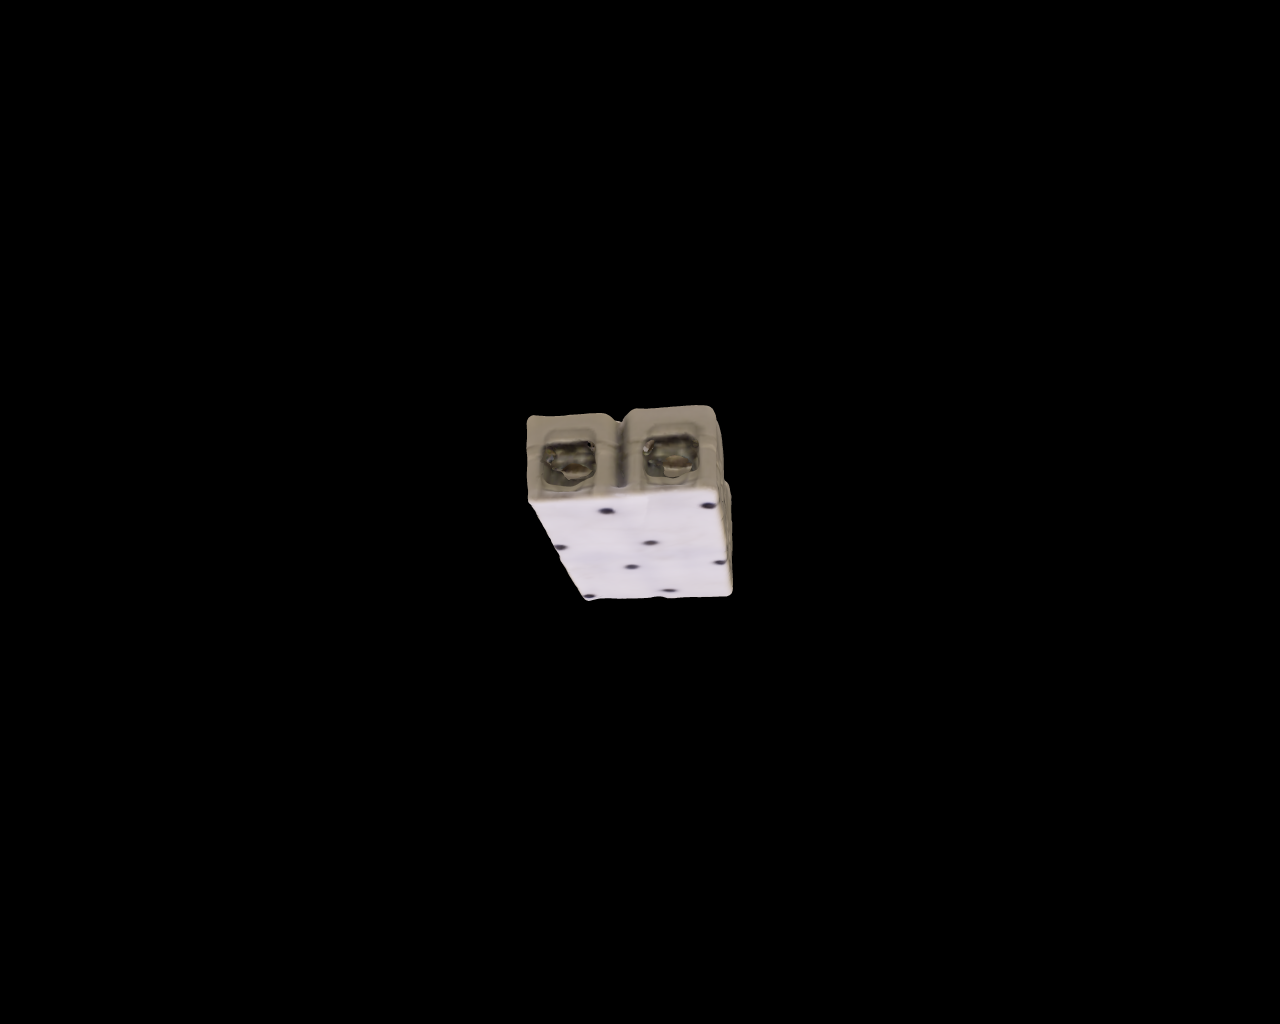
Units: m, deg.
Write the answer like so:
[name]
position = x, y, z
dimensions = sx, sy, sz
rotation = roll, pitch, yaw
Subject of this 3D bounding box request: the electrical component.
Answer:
[electrical component]
position = 0.001, -0.003, 0.650
dimensions = 0.105, 0.060, 0.186
rotation = -3, -22, 7
